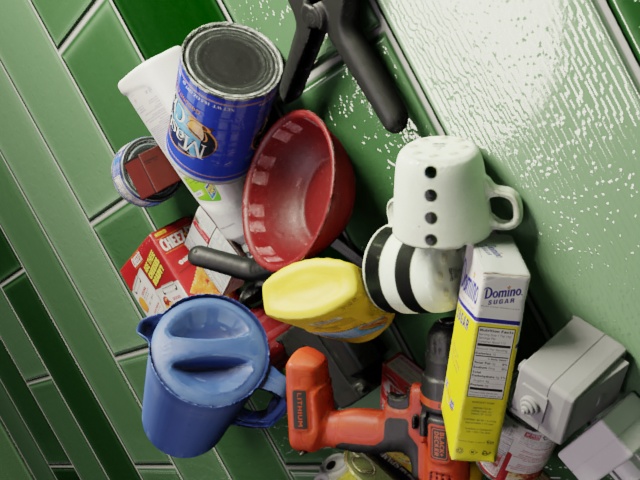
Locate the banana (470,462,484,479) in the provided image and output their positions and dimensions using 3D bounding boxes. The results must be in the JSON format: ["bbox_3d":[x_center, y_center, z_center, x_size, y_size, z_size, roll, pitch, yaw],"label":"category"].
[{"bbox_3d":[0.136,0.202,1.074,0.037,0.069,0.198,-129,41,-70],"label":"banana"}]

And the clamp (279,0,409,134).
[{"bbox_3d":[0.013,-0.195,0.943,0.165,0.036,0.210,28,136,40],"label":"clamp"}]

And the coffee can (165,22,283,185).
[{"bbox_3d":[-0.101,-0.138,1.097,0.103,0.102,0.140,49,148,18],"label":"coffee can"}]

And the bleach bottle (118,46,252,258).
[{"bbox_3d":[-0.134,-0.093,1.229,0.251,0.068,0.103,61,152,-7],"label":"bleach bottle"}]

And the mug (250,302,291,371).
[{"bbox_3d":[-0.069,0.128,1.304,0.093,0.081,0.117,48,148,19],"label":"mug"}]

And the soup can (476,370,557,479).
[{"bbox_3d":[0.186,0.173,0.978,0.069,0.068,0.102,43,145,26],"label":"soup can"}]

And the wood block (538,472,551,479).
[{"bbox_3d":[0.178,0.318,1.096,0.090,0.090,0.206,47,148,20],"label":"wood block"}]

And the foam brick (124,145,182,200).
[{"bbox_3d":[-0.187,-0.091,1.292,0.051,0.078,0.053,-16,101,60],"label":"foam brick"}]

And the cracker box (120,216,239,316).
[{"bbox_3d":[-0.168,0.093,1.434,0.214,0.072,0.164,58,149,4],"label":"cracker box"}]

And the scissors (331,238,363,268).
[{"bbox_3d":[-0.008,0.001,1.150,0.202,0.016,0.096,51,132,14],"label":"scissors"}]

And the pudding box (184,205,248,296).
[{"bbox_3d":[-0.120,0.006,1.317,0.090,0.039,0.114,51,151,13],"label":"pudding box"}]

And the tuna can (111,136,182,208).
[{"bbox_3d":[-0.214,-0.085,1.329,0.034,0.086,0.086,-18,101,58],"label":"tuna can"}]

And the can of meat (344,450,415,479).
[{"bbox_3d":[0.091,0.241,1.162,0.102,0.083,0.057,38,144,32],"label":"can of meat"}]

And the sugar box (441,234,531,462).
[{"bbox_3d":[0.138,0.091,0.910,0.093,0.048,0.176,-90,3,-69],"label":"sugar box"}]

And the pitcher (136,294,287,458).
[{"bbox_3d":[-0.135,0.176,1.251,0.149,0.144,0.243,63,156,20],"label":"pitcher"}]

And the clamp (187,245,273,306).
[{"bbox_3d":[-0.057,0.047,1.225,0.172,0.039,0.120,7,160,29],"label":"clamp"}]

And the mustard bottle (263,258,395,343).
[{"bbox_3d":[0.023,0.067,1.063,0.191,0.096,0.058,33,-135,-64],"label":"mustard bottle"}]

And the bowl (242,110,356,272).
[{"bbox_3d":[-0.013,-0.045,1.054,0.162,0.055,0.162,-21,64,52],"label":"bowl"}]

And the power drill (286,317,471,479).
[{"bbox_3d":[0.060,0.155,1.043,0.188,0.057,0.184,6,107,26],"label":"power drill"}]

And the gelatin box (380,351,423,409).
[{"bbox_3d":[0.103,0.173,1.138,0.089,0.030,0.073,36,143,34],"label":"gelatin box"}]
